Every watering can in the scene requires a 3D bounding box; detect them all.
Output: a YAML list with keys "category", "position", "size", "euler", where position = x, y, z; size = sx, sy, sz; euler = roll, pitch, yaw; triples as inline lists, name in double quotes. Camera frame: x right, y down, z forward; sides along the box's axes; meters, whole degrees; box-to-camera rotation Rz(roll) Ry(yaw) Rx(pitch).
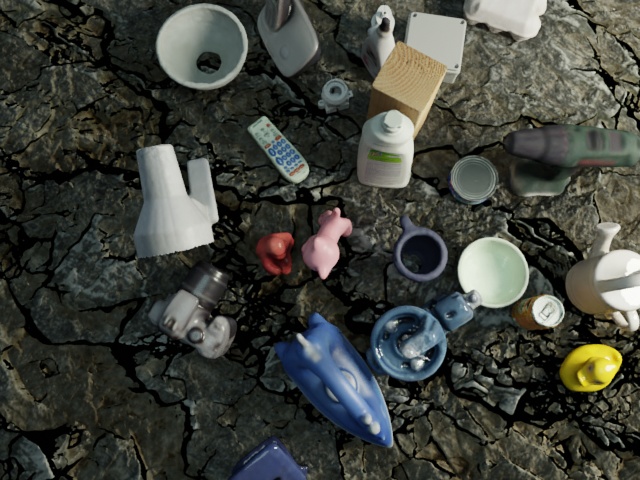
- category: "watering can"
  position: [0.483, 0.060, 0.934]
  size: [0.101, 0.194, 0.173]
  euler: [-35, 82, -5]

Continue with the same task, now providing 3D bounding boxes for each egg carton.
- category: "egg carton"
  position: [0.350, -0.444, 1.086]
  size: [0.150, 0.069, 0.107]
  euler: [19, 81, 3]

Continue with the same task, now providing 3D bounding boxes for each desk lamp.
- category: "desk lamp"
  position: [-0.241, -0.060, 0.945]
  size: [0.118, 0.213, 0.203]
  euler: [-12, 80, -2]

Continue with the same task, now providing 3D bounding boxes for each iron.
- category: "iron"
  position: [0.039, 0.243, 0.928]
  size: [0.119, 0.141, 0.258]
  euler: [-41, 82, -6]

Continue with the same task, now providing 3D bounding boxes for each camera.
- category: "camera"
  position: [-0.201, 0.112, 0.972]
  size: [0.143, 0.101, 0.137]
  euler: [29, 81, 5]

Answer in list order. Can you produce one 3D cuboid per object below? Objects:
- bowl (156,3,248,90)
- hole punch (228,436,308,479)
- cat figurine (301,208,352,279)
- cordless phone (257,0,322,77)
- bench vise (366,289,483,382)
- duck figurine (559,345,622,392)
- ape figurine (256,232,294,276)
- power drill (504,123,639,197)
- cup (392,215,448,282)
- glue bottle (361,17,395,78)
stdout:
- category: "bowl"
  position: [-0.213, -0.346, 1.065]
  size: [0.167, 0.075, 0.167]
  euler: [0, 80, 0]
- category: "hole punch"
  position: [-0.083, 0.388, 0.928]
  size: [0.109, 0.091, 0.101]
  euler: [-39, 82, -6]
- category: "cat figurine"
  position: [0.009, 0.004, 0.982]
  size: [0.067, 0.118, 0.128]
  euler: [22, 81, 4]
- category: "cordless phone"
  position: [-0.057, -0.392, 1.018]
  size: [0.094, 0.185, 0.147]
  euler: [-29, 81, -5]
- category: "bench vise"
  position: [0.164, 0.135, 0.908]
  size: [0.121, 0.220, 0.207]
  euler: [38, 82, 7]
- category: "duck figurine"
  position: [0.465, 0.216, 0.962]
  size: [0.104, 0.086, 0.077]
  euler: [-26, 81, -4]
- category: "ape figurine"
  position: [-0.076, 0.018, 0.993]
  size: [0.076, 0.092, 0.078]
  euler: [39, 82, 7]
- category: "power drill"
  position: [0.395, -0.135, 0.961]
  size: [0.229, 0.208, 0.075]
  euler: [-3, 80, 0]
- category: "cup"
  position: [0.161, 0.019, 0.991]
  size: [0.091, 0.095, 0.118]
  euler: [-23, 81, -4]
- category: "glue bottle"
  position: [0.108, -0.346, 1.016]
  size: [0.037, 0.173, 0.078]
  euler: [-34, 81, -5]
